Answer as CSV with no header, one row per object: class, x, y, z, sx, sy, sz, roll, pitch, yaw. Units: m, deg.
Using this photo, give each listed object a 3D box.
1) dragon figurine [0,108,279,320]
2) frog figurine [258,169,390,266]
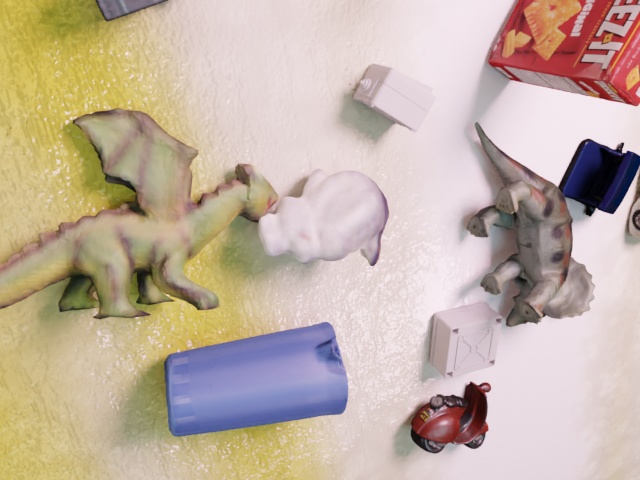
dragon figurine,-0.238,-0.030,0.599,0.411,0.122,0.242,0,94,-25
frog figurine,0.002,-0.033,0.664,0.159,0.140,0.120,6,146,-23
